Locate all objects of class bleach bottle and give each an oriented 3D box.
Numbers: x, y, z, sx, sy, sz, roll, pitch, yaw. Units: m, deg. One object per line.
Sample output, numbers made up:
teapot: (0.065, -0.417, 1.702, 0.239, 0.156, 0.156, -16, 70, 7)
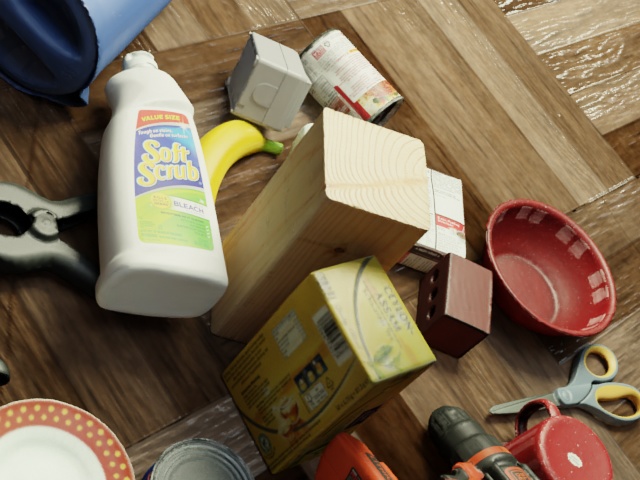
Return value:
bleach bottle: (-0.143, -0.059, 0.881, 0.102, 0.068, 0.251, 10, 50, -33)

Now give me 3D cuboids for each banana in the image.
banana: (-0.093, -0.055, 0.963, 0.069, 0.037, 0.197, 35, 46, -4)

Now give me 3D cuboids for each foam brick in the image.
foam brick: (0.127, 0.061, 1.010, 0.051, 0.053, 0.078, 25, 47, -16)

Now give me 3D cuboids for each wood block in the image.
wood block: (-0.005, 0.002, 0.860, 0.090, 0.206, 0.090, 17, 50, -23)

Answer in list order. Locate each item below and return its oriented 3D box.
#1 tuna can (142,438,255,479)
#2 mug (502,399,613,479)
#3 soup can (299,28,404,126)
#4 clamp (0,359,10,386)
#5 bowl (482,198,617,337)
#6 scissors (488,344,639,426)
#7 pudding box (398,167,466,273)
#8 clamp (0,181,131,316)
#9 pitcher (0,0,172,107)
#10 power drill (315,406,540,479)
tuna can: (-0.090, 0.192, 0.784, 0.086, 0.034, 0.086, 17, 50, -22)
mug: (0.198, 0.195, 0.936, 0.093, 0.082, 0.117, 16, 51, -23)
soup can: (0.028, -0.159, 1.099, 0.102, 0.069, 0.068, 48, 46, 8)
clamp: (-0.334, 0.089, 0.699, 0.210, 0.036, 0.164, 34, 47, -4)
bowl: (0.221, 0.039, 1.086, 0.162, 0.055, 0.162, 17, 50, -22)
scissors: (0.239, 0.139, 1.051, 0.201, 0.016, 0.096, 12, 51, -26)
pudding box: (0.098, -0.024, 1.066, 0.090, 0.039, 0.113, 19, 47, -19)
clamp: (-0.215, 0.004, 0.840, 0.171, 0.039, 0.120, 2, 52, -35)
pitcher: (-0.203, -0.249, 0.967, 0.145, 0.149, 0.242, 33, 42, 0)
power drill: (0.092, 0.192, 0.841, 0.187, 0.057, 0.185, 8, 26, -35)
